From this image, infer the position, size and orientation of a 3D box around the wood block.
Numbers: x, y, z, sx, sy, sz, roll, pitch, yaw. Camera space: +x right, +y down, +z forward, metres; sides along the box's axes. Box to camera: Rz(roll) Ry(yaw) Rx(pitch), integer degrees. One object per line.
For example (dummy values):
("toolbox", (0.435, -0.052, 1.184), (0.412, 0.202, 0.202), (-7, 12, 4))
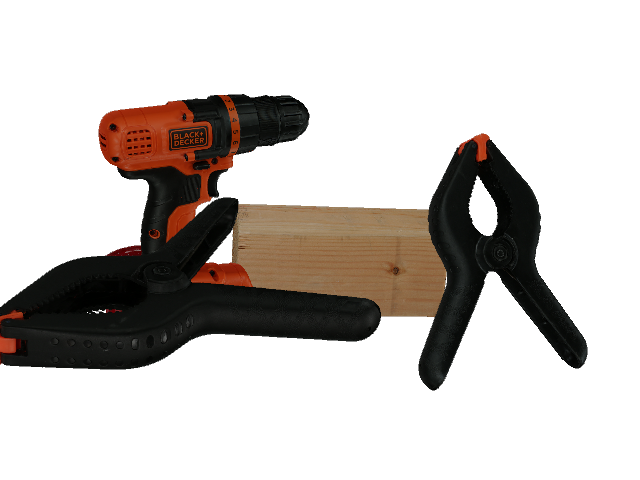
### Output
("wood block", (0.016, 0.020, 1.070), (0.206, 0.091, 0.090), (2, 18, -8))

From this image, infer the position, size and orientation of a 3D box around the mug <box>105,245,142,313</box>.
("mug", (-0.205, 0.058, 1.186), (0.093, 0.081, 0.117), (-23, 37, -40))

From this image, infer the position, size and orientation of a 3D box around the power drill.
("power drill", (-0.095, -0.032, 0.919), (0.184, 0.188, 0.057), (-9, 21, -24))

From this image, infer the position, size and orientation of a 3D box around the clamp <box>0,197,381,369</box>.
("clamp", (-0.093, 0.027, 0.620), (0.209, 0.036, 0.165), (-10, 31, -28))

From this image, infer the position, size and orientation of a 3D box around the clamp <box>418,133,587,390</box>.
("clamp", (0.106, 0.018, 0.716), (0.120, 0.171, 0.039), (-15, -4, -23))
